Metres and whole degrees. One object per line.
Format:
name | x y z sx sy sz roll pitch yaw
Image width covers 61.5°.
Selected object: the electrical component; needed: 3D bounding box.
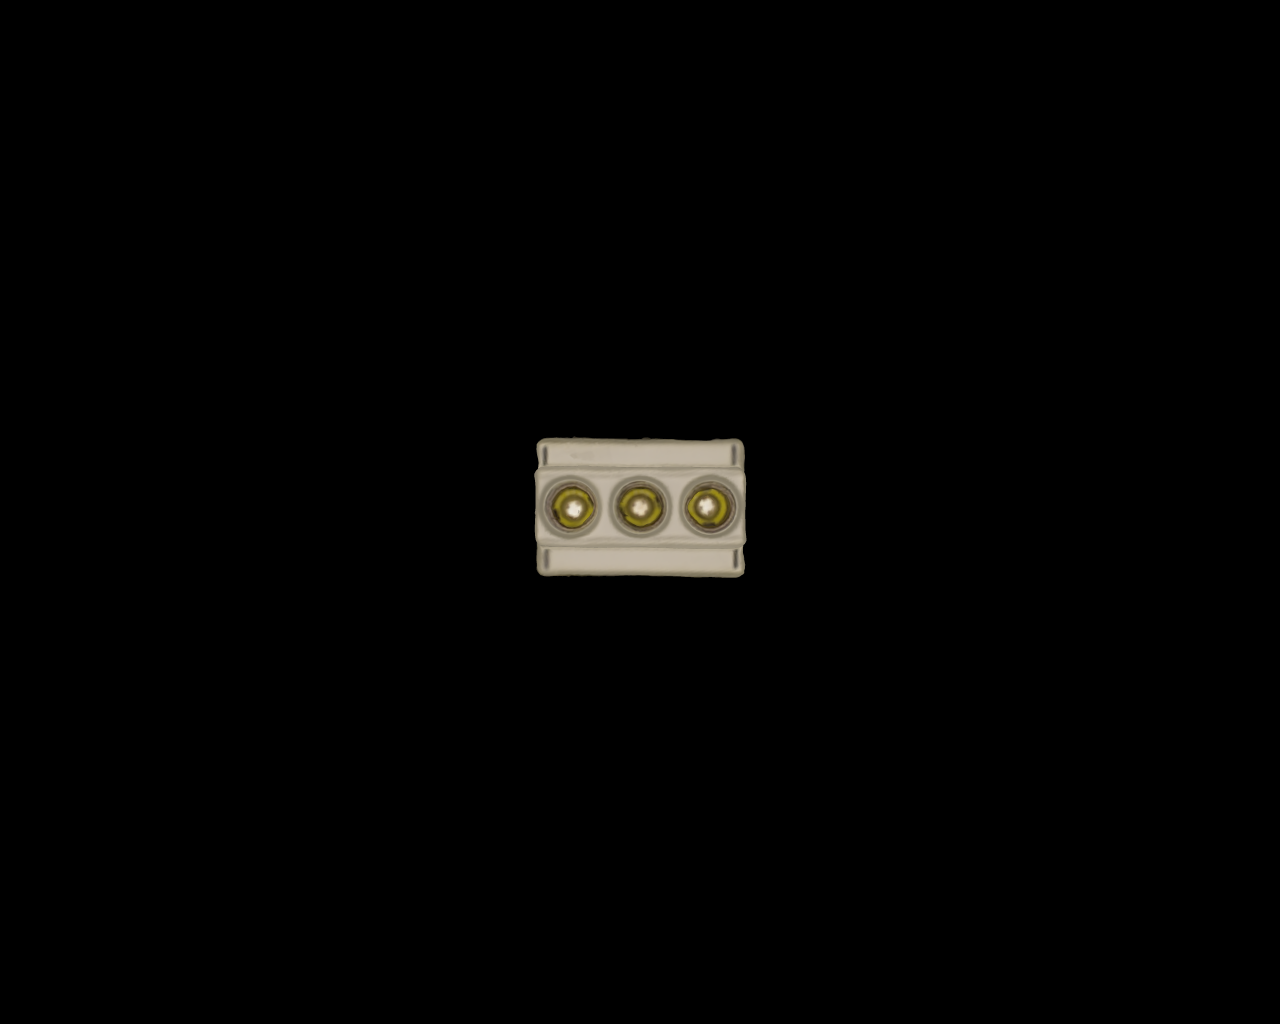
electrical component | 0.001 -0.003 0.650 0.121 0.078 0.063 0 0 0
